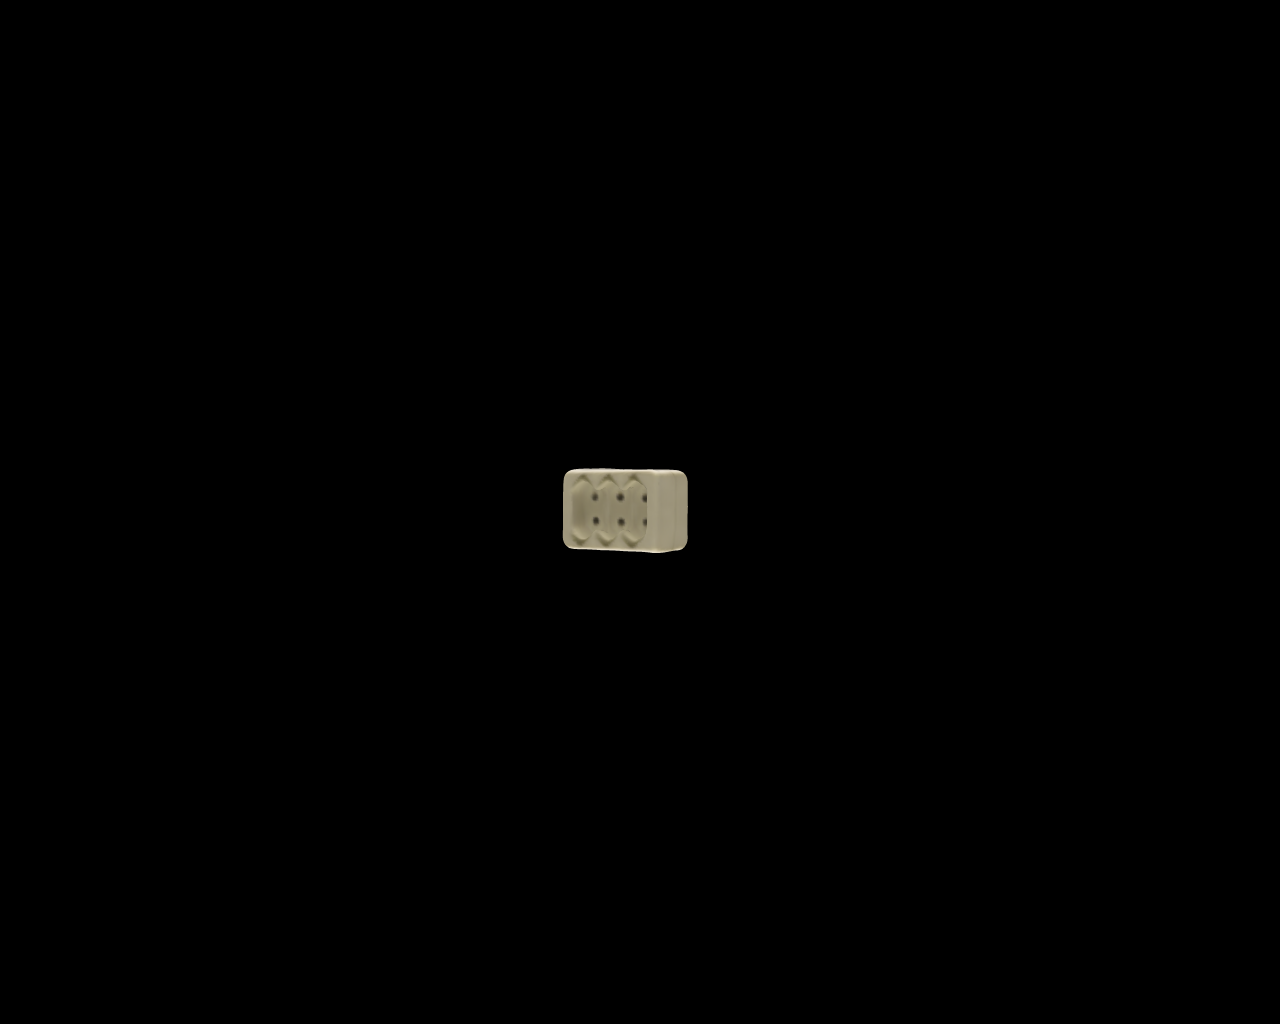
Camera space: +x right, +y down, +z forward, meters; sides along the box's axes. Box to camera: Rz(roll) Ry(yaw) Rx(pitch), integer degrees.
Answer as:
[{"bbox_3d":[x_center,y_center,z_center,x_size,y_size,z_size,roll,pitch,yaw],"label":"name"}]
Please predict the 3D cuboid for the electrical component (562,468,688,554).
[{"bbox_3d":[0.001,-0.003,0.650,0.066,0.047,0.077,2,4,31],"label":"electrical component"}]
